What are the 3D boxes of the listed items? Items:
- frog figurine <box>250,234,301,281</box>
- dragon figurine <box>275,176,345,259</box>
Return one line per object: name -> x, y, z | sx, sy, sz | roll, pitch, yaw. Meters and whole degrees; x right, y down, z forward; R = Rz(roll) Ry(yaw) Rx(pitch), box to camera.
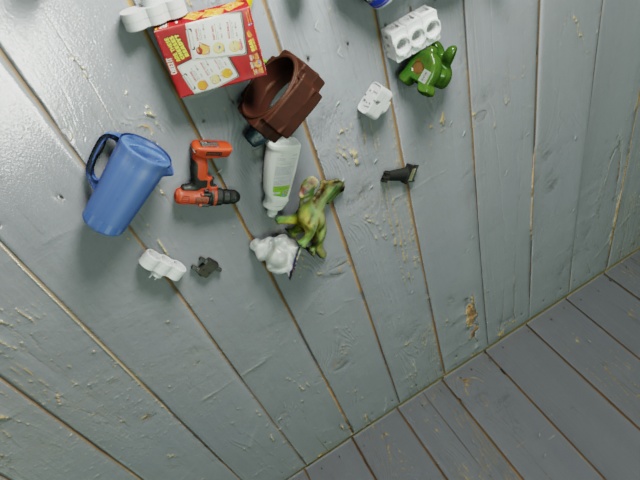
frog figurine -> -0.145, 0.040, 1.637 | 0.159, 0.125, 0.134 | 20, 127, -2
dragon figurine -> 0.005, -0.082, 1.622 | 0.243, 0.123, 0.405 | -51, 155, 1
